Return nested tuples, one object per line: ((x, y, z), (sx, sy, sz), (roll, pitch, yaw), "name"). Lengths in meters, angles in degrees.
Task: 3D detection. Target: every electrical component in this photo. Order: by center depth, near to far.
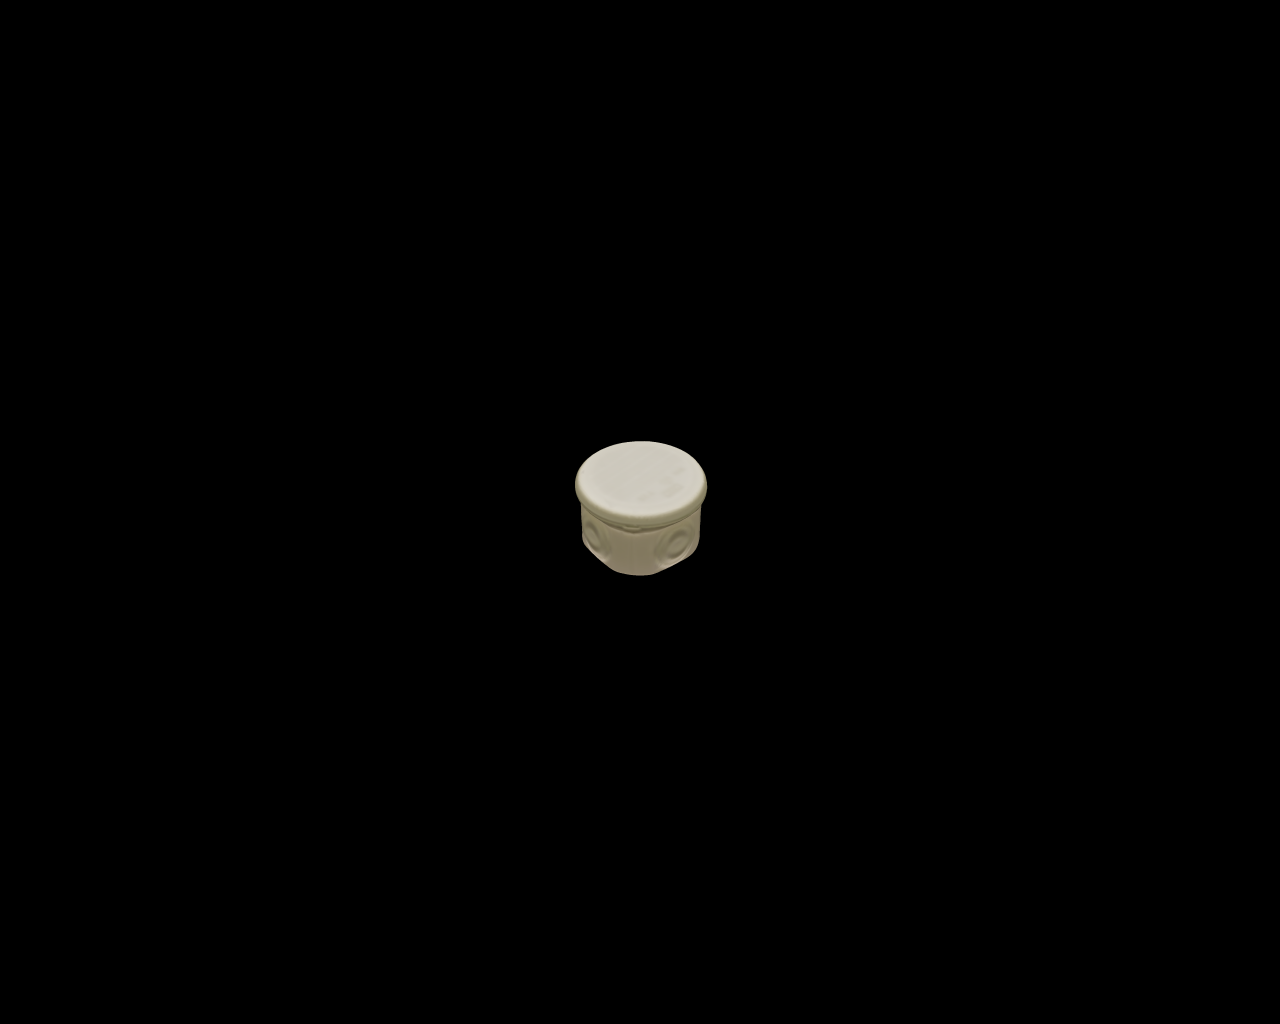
((0.001, -0.003, 0.650), (0.080, 0.050, 0.080), (0, 38, 0), "electrical component")
